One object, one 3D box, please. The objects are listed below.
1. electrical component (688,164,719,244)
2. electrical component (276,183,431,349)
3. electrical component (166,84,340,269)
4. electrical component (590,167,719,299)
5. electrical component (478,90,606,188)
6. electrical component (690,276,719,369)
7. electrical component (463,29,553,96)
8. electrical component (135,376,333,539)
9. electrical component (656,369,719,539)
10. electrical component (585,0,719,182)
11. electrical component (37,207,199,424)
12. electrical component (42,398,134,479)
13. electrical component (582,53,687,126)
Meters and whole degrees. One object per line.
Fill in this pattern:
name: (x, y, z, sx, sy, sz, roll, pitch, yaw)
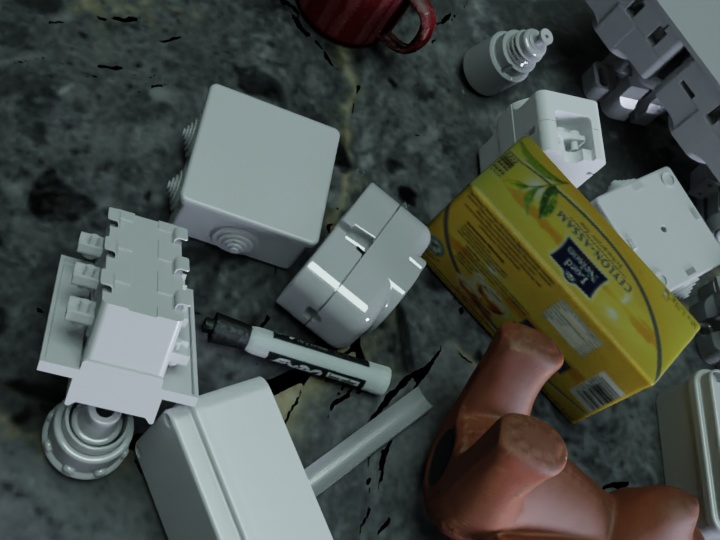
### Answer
electrical component: (0.294, -0.044, 0.835, 0.078, 0.058, 0.057, 21, 57, -14)
electrical component: (0.000, 0.000, 0.681, 0.059, 0.053, 0.095, 39, 57, -3)
electrical component: (-0.068, -0.057, 0.680, 0.100, 0.048, 0.099, 19, 60, -16)
electrical component: (0.209, -0.020, 0.790, 0.100, 0.048, 0.099, -23, 78, -32)
electrical component: (0.126, -0.083, 0.757, 0.050, 0.089, 0.055, 8, 63, -21)
electrical component: (0.286, 0.038, 0.792, 0.058, 0.057, 0.078, 4, 65, -23)
electrical component: (0.111, -0.158, 0.797, 0.040, 0.078, 0.040, 10, 72, -33)
electrical component: (-0.069, 0.124, 0.576, 0.057, 0.078, 0.113, -15, 74, -33)
electrical component: (0.255, 0.130, 0.734, 0.078, 0.057, 0.113, 11, 63, -20)
electrical component: (0.259, -0.166, 0.804, 0.105, 0.060, 0.186, -29, 81, -32)
electrical component: (-0.122, 0.018, 0.573, 0.079, 0.063, 0.121, 16, 21, -17)
electrical component: (-0.141, 0.082, 0.572, 0.048, 0.062, 0.048, 10, 63, -20)
electrical component: (0.226, -0.155, 0.856, 0.078, 0.057, 0.058, 9, 63, -21)
